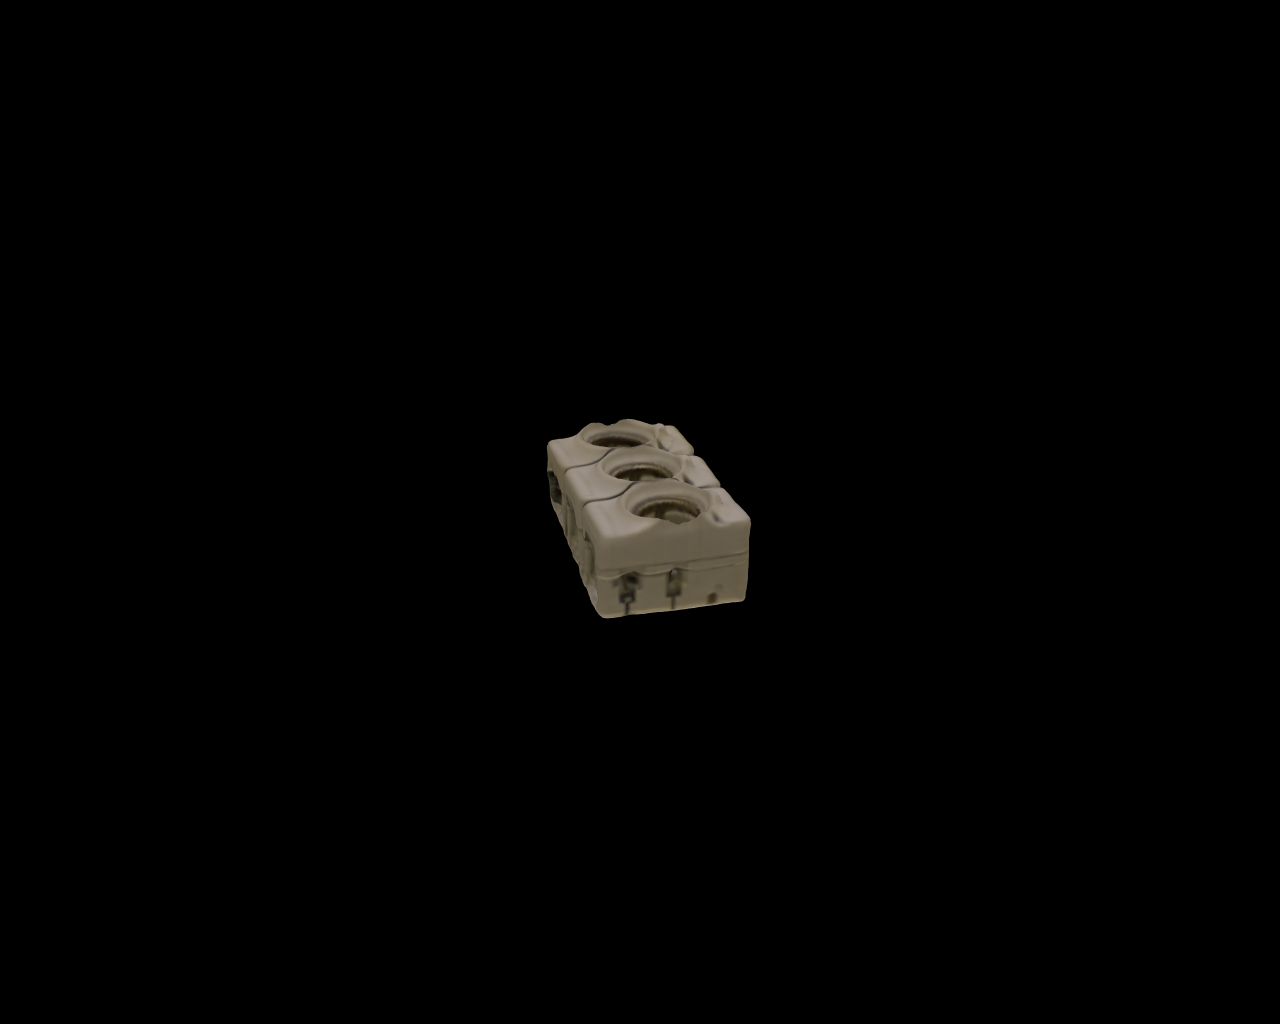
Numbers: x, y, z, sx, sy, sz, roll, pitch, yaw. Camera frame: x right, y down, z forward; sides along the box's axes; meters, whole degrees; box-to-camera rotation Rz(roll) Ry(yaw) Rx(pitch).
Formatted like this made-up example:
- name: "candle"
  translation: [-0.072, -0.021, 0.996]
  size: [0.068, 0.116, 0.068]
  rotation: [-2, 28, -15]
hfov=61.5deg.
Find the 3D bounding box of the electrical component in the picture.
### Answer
- name: "electrical component"
  translation: [0.001, -0.003, 0.650]
  size: [0.089, 0.061, 0.150]
  rotation: [-7, 27, -14]
